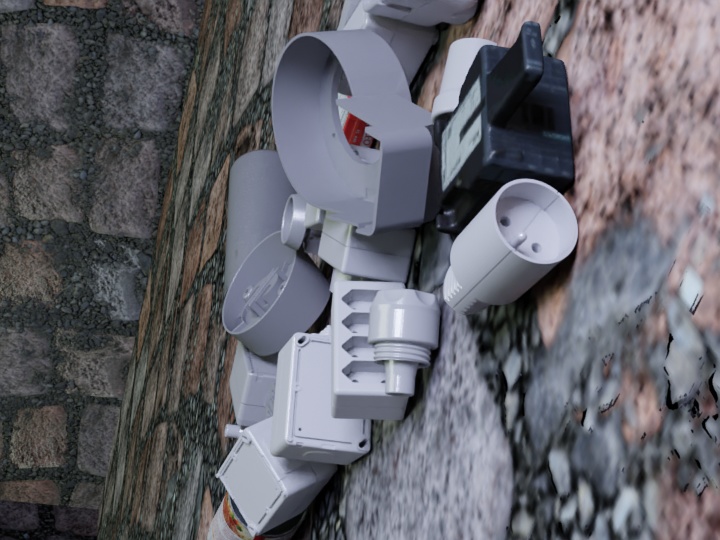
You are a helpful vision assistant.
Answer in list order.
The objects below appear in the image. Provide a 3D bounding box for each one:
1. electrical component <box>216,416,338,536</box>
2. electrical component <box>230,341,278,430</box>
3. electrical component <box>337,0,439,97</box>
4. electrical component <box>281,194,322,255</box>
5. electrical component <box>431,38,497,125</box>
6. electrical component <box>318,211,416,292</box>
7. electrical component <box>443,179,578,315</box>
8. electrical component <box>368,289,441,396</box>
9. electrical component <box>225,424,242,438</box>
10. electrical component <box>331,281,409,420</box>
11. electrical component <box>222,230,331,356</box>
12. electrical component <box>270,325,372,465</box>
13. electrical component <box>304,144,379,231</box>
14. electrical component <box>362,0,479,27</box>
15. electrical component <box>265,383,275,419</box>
[{"bbox_3d":[-0.061,0.153,0.839,0.061,0.061,0.096,55,141,19],"label":"electrical component"},{"bbox_3d":[-0.081,0.101,0.965,0.096,0.062,0.061,-119,41,-66],"label":"electrical component"},{"bbox_3d":[0.012,-0.169,0.792,0.096,0.061,0.061,122,153,-55],"label":"electrical component"},{"bbox_3d":[-0.033,-0.037,0.887,0.048,0.055,0.066,-96,22,-45],"label":"electrical component"},{"bbox_3d":[0.064,-0.102,0.609,0.040,0.040,0.046,145,138,-69],"label":"electrical component"},{"bbox_3d":[0.000,0.000,0.762,0.083,0.047,0.075,-146,67,-74],"label":"electrical component"},{"bbox_3d":[0.068,-0.006,0.525,0.081,0.043,0.043,127,149,-60],"label":"electrical component"},{"bbox_3d":[0.026,0.044,0.648,0.043,0.043,0.062,146,131,-69],"label":"electrical component"},{"bbox_3d":[-0.092,0.149,0.975,0.035,0.061,0.035,-171,90,-75],"label":"electrical component"},{"bbox_3d":[0.004,0.062,0.711,0.075,0.047,0.083,97,173,-56],"label":"electrical component"},{"bbox_3d":[-0.075,0.023,0.931,0.099,0.064,0.099,-34,24,18],"label":"electrical component"},{"bbox_3d":[-0.028,0.089,0.779,0.061,0.062,0.096,131,145,-63],"label":"electrical component"},{"bbox_3d":[-0.007,-0.064,0.824,0.077,0.047,0.065,169,110,-71],"label":"electrical component"},{"bbox_3d":[0.044,-0.191,0.692,0.095,0.059,0.053,-166,86,-75],"label":"electrical component"},{"bbox_3d":[-0.051,0.112,0.880,0.040,0.046,0.040,-171,90,-75],"label":"electrical component"}]
